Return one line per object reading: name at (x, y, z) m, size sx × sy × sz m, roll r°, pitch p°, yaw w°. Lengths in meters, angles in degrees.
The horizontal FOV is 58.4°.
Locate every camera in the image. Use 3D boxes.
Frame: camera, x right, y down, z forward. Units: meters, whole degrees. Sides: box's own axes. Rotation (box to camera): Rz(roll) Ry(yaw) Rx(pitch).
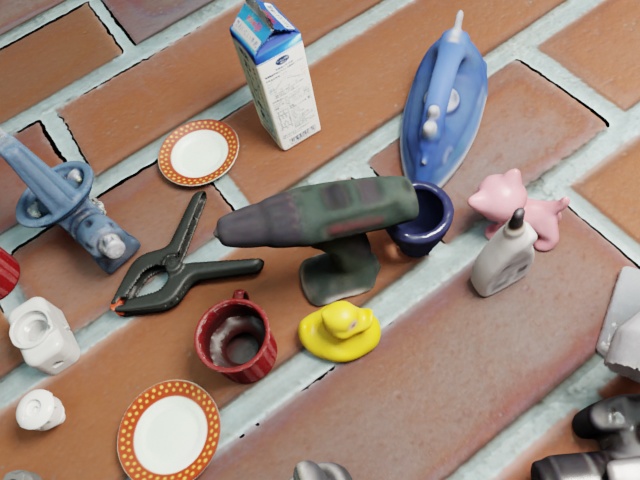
camera at (0.293, 0.237, 0.594) m, size 0.136 × 0.101 × 0.143 m, roll -6°, pitch 61°, yaw 5°

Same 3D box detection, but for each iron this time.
iron at (0.172, -0.193, 0.817) m, size 0.118 × 0.142 × 0.258 m, roll 12°, pitch 64°, yaw 14°

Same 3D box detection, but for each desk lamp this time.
desk lamp at (0.368, 0.086, 0.600) m, size 0.117 × 0.214 × 0.203 m, roll 20°, pitch 66°, yaw 18°

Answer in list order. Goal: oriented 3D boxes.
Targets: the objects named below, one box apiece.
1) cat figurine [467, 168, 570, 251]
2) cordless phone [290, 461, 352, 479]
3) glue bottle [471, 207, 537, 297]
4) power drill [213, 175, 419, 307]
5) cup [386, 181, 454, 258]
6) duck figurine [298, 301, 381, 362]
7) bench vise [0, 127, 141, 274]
cat figurine at (0.255, -0.046, 0.741) m, size 0.127 × 0.118 × 0.067 m, roll 8°, pitch 63°, yaw 12°
cordless phone at (0.004, 0.291, 0.557) m, size 0.094 × 0.185 × 0.147 m, roll -21°, pitch 61°, yaw -3°
glue bottle at (0.225, 0.009, 0.684) m, size 0.078 × 0.173 × 0.037 m, roll -26°, pitch 62°, yaw -6°
power drill at (0.006, 0.002, 0.697) m, size 0.229 × 0.209 × 0.075 m, roll -19°, pitch 61°, yaw -2°
cup at (0.114, -0.020, 0.759) m, size 0.117 × 0.095 × 0.092 m, roll 11°, pitch 64°, yaw 14°
duck figurine at (0.022, 0.105, 0.710) m, size 0.104 × 0.086 × 0.077 m, roll -4°, pitch 62°, yaw 6°
bench vise at (-0.339, -0.062, 0.773) m, size 0.207 × 0.220 × 0.121 m, roll 18°, pitch 66°, yaw 17°
